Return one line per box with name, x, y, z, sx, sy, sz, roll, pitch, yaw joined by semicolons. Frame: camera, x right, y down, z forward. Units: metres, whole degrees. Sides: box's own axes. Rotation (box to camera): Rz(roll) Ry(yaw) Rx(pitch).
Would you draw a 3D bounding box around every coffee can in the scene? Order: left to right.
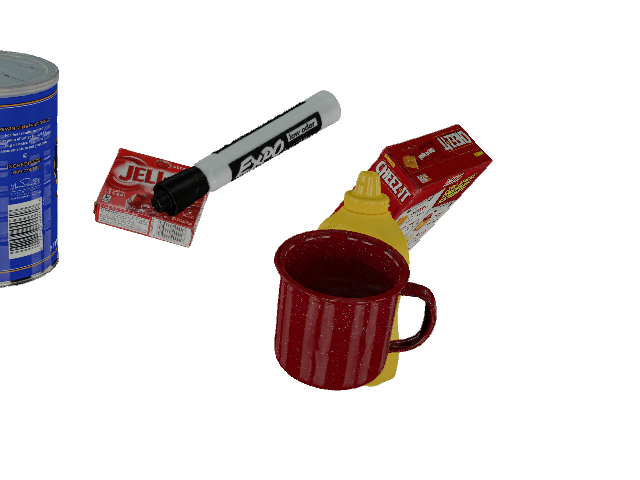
coffee can;-0.232;-0.051;0.735;0.103;0.140;0.103;5;23;-2

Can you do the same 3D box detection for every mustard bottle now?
mustard bottle;0.034;0.031;0.978;0.096;0.192;0.058;19;21;37

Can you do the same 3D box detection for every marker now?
marker;-0.038;-0.046;0.554;0.120;0.020;0.020;-33;19;-31

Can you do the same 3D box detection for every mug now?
mug;0.023;0.051;0.747;0.117;0.081;0.093;4;30;-4

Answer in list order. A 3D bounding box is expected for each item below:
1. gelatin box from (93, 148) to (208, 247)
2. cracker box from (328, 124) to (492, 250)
gelatin box;-0.148;-0.039;0.946;0.089;0.073;0.030;16;-44;-2
cracker box;0.079;-0.032;1.252;0.163;0.072;0.214;-23;-22;-50
